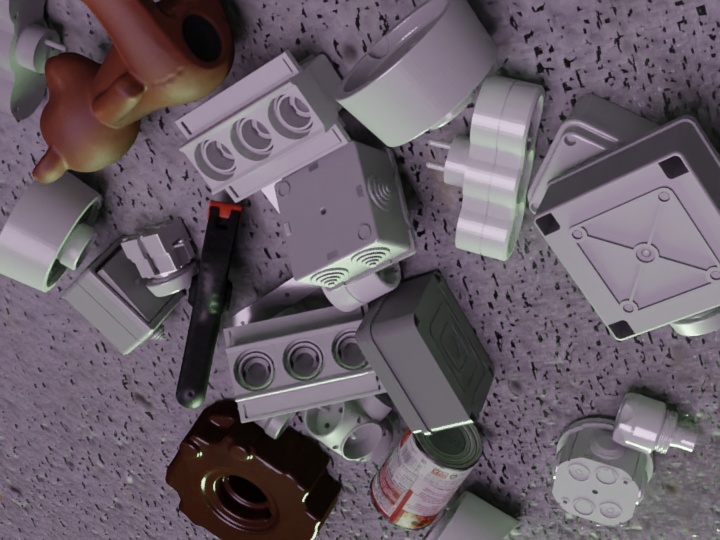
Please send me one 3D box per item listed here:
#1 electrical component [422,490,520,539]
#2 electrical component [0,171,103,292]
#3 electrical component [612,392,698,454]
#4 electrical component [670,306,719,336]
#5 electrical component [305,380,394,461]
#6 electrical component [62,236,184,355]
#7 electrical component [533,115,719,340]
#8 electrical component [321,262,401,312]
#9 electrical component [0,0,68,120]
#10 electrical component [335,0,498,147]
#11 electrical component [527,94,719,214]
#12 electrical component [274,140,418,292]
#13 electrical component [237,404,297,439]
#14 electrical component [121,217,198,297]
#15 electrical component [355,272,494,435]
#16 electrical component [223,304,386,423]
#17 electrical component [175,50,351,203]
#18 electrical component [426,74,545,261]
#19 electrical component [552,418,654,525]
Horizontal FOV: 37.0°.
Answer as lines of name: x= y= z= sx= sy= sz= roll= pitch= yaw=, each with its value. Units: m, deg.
electrical component: x=0.093 y=0.251 z=0.976 sx=0.064 sy=0.099 sz=0.099 roll=36 pitch=131 yaw=6
electrical component: x=-0.266 y=-0.032 z=0.941 sx=0.060 sy=0.108 sz=0.108 roll=30 pitch=131 yaw=-4
electrical component: x=0.234 y=0.125 z=0.849 sx=0.062 sy=0.043 sz=0.043 roll=18 pitch=129 yaw=11
electrical component: x=0.237 y=0.013 z=0.767 sx=0.066 sy=0.048 sz=0.055 roll=-13 pitch=109 yaw=32
electrical component: x=0.003 y=0.125 z=0.951 sx=0.079 sy=0.044 sz=0.077 roll=-49 pitch=136 yaw=6
electrical component: x=-0.208 y=0.026 z=0.980 sx=0.096 sy=0.061 sz=0.061 roll=45 pitch=130 yaw=-10
electrical component: x=0.185 y=-0.024 z=0.679 sx=0.109 sy=0.056 sz=0.108 roll=-26 pitch=109 yaw=37
electrical component: x=0.000 y=0.000 z=0.865 sx=0.047 sy=0.055 sz=0.055 roll=-24 pitch=110 yaw=29
electrical component: x=-0.268 y=-0.182 z=0.866 sx=0.074 sy=0.052 sz=0.138 roll=23 pitch=130 yaw=10
electrical component: x=0.043 y=-0.129 z=0.720 sx=0.108 sy=0.108 sz=0.060 roll=-30 pitch=112 yaw=38
electrical component: x=0.181 y=-0.058 z=0.734 sx=0.113 sy=0.057 sz=0.078 roll=27 pitch=131 yaw=6
electrical component: x=-0.013 y=-0.041 z=0.813 sx=0.100 sy=0.048 sz=0.099 roll=-26 pitch=68 yaw=32
electrical component: x=-0.087 y=0.130 z=1.012 sx=0.046 sy=0.040 sz=0.040 roll=33 pitch=131 yaw=8
electrical component: x=-0.173 y=-0.010 z=0.949 sx=0.066 sy=0.048 sz=0.055 roll=-12 pitch=109 yaw=32
electrical component: x=0.054 y=0.069 z=0.873 sx=0.057 sy=0.078 sz=0.113 roll=-18 pitch=114 yaw=31
electrical component: x=-0.046 y=0.077 z=0.902 sx=0.121 sy=0.063 sz=0.078 roll=-12 pitch=81 yaw=-4
electrical component: x=-0.070 y=-0.111 z=0.813 sx=0.121 sy=0.063 sz=0.078 roll=-23 pitch=111 yaw=36
electrical component: x=0.083 y=-0.076 z=0.772 sx=0.074 sy=0.052 sz=0.138 roll=16 pitch=128 yaw=15
electrical component: x=0.200 y=0.166 z=0.890 sx=0.080 sy=0.051 sz=0.080 roll=13 pitch=127 yaw=17
